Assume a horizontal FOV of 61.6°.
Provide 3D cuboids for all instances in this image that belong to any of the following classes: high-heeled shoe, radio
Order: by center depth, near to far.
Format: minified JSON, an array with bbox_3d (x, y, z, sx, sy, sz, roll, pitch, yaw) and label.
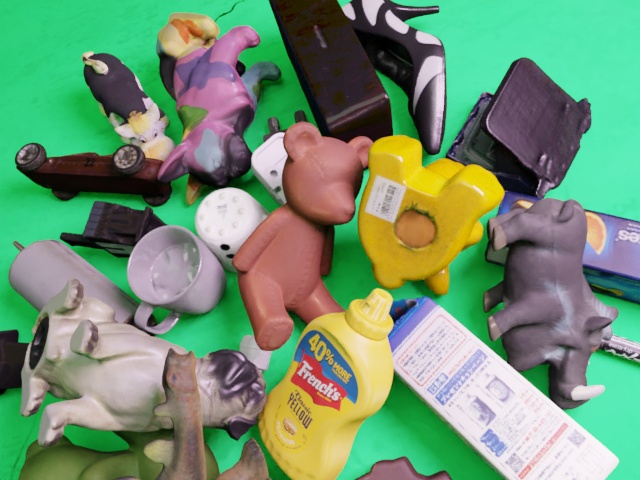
[{"bbox_3d":[0.013,-0.194,0.629,0.073,0.131,0.230,-22,65,3],"label":"radio"},{"bbox_3d":[0.078,-0.206,0.651,0.145,0.086,0.249,-3,62,14],"label":"high-heeled shoe"}]

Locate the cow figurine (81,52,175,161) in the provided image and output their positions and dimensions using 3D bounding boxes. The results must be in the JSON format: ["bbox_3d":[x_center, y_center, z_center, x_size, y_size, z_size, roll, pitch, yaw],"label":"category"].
[{"bbox_3d":[-0.247,-0.173,0.695,0.068,0.098,0.167,-36,65,-11],"label":"cow figurine"}]

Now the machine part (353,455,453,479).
[{"bbox_3d":[0.067,0.280,0.461,0.179,0.056,0.179,-4,68,9],"label":"machine part"}]

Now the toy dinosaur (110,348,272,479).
[{"bbox_3d":[-0.131,0.318,0.420,0.198,0.105,0.470,0,93,-18],"label":"toy dinosaur"}]

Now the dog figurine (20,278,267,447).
[{"bbox_3d":[-0.162,0.121,0.510,0.173,0.190,0.121,37,102,48],"label":"dog figurine"}]

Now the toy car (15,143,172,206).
[{"bbox_3d":[-0.281,-0.086,0.671,0.202,0.089,0.053,5,69,15],"label":"toy car"}]

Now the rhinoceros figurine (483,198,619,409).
[{"bbox_3d":[0.205,0.057,0.485,0.112,0.073,0.190,-6,98,11],"label":"rhinoceros figurine"}]

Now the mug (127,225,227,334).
[{"bbox_3d":[-0.147,0.052,0.574,0.081,0.107,0.109,18,77,20],"label":"mug"}]

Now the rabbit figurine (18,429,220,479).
[{"bbox_3d":[-0.187,0.229,0.523,0.170,0.121,0.159,-13,57,-13],"label":"rabbit figurine"}]

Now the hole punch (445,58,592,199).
[{"bbox_3d":[0.213,-0.113,0.585,0.116,0.092,0.142,37,67,-9],"label":"hole punch"}]

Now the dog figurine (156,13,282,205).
[{"bbox_3d":[-0.151,-0.158,0.665,0.192,0.108,0.219,18,75,18],"label":"dog figurine"}]

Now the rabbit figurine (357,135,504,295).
[{"bbox_3d":[0.114,-0.023,0.536,0.122,0.173,0.162,14,116,18],"label":"rabbit figurine"}]

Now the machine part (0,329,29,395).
[{"bbox_3d":[-0.342,0.141,0.616,0.139,0.039,0.084,0,62,14],"label":"machine part"}]

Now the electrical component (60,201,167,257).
[{"bbox_3d":[-0.243,-0.010,0.640,0.119,0.074,0.048,6,69,17],"label":"electrical component"}]

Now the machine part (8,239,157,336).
[{"bbox_3d":[-0.269,0.071,0.609,0.243,0.079,0.079,31,77,21],"label":"machine part"}]

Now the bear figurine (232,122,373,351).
[{"bbox_3d":[-0.004,-0.004,0.529,0.195,0.120,0.132,-59,46,24],"label":"bear figurine"}]

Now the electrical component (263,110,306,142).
[{"bbox_3d":[-0.037,-0.116,0.667,0.063,0.021,0.094,-13,65,6],"label":"electrical component"}]

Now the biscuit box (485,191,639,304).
[{"bbox_3d":[0.272,0.012,0.526,0.203,0.059,0.063,16,72,18],"label":"biscuit box"}]
